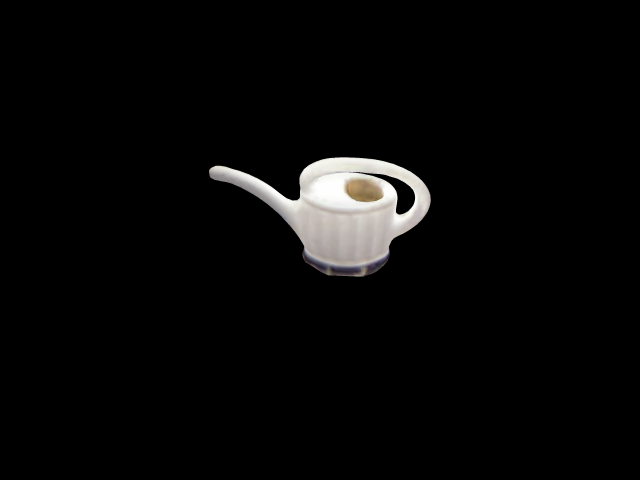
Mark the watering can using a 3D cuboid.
[{"bbox_3d":[0.003,-0.043,0.850,0.348,0.219,0.106,2,42,2],"label":"watering can"}]
